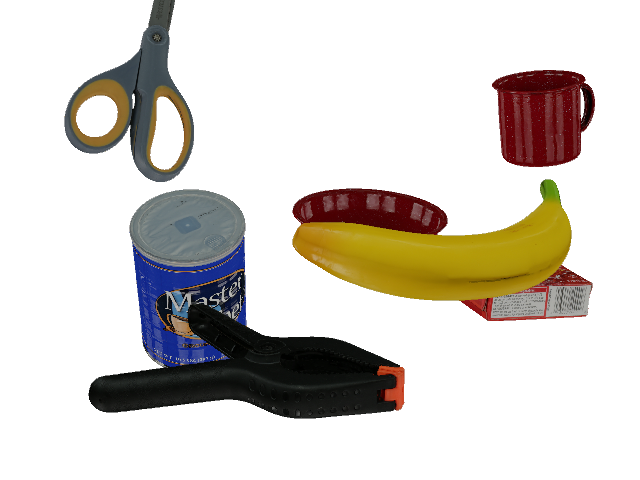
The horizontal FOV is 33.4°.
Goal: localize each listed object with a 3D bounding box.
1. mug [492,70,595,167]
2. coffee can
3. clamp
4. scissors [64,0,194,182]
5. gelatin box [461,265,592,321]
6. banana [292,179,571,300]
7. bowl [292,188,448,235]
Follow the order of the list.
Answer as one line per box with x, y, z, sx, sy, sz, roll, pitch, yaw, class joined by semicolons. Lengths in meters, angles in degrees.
0.236;-0.128;1.103;0.117;0.081;0.093;-18;23;-27;mug
-0.120;0.038;0.991;0.103;0.140;0.103;1;40;-1;coffee can
-0.040;0.089;0.776;0.210;0.036;0.164;3;19;13;clamp
-0.134;-0.134;0.746;0.096;0.202;0.016;-1;-22;-21;scissors
0.147;0.033;0.806;0.089;0.030;0.073;-1;18;-20;gelatin box
0.080;0.006;0.615;0.197;0.037;0.070;-9;40;-33;banana
0.050;-0.005;1.115;0.162;0.055;0.162;3;20;-1;bowl
